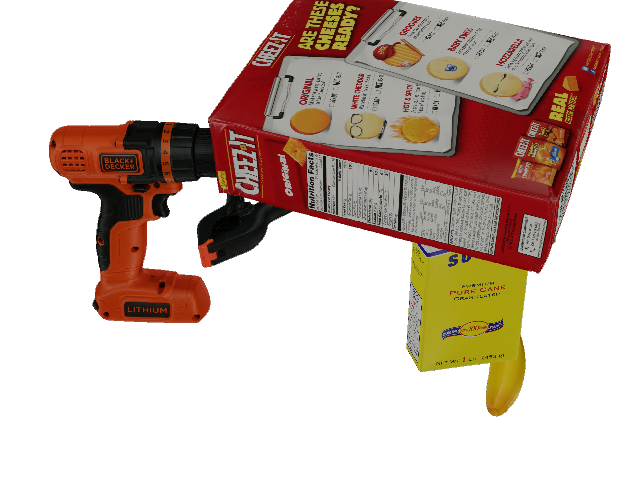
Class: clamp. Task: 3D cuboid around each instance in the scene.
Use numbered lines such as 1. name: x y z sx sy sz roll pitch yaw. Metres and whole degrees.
1. clamp: -0.077 -0.027 1.212 0.120 0.039 0.171 -1 36 25

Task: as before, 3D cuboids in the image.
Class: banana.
1. banana: 0.183 0.112 1.144 0.069 0.037 0.198 -24 35 2

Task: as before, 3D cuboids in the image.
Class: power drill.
1. power drill: -0.141 -0.018 0.956 0.184 0.188 0.057 2 27 6

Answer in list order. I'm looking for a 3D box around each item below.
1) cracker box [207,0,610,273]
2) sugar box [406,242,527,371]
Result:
1. cracker box: 0.060 -0.077 0.681 0.214 0.072 0.164 14 47 16
2. sugar box: 0.124 0.022 0.888 0.093 0.176 0.048 -7 31 -12
